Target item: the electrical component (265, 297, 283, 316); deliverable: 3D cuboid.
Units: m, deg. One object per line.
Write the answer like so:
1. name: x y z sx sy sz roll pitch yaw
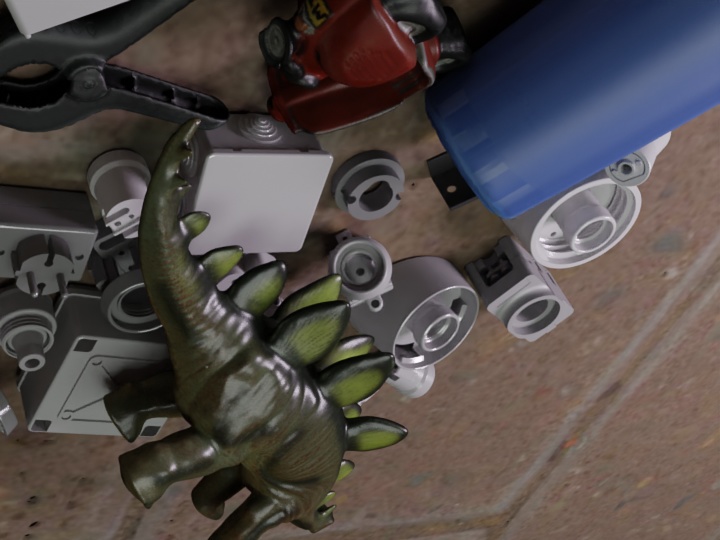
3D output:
1. electrical component: -0.073 0.072 0.868 0.096 0.061 0.061 -29 142 4

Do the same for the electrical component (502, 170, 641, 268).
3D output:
1. electrical component: 0.175 -0.048 0.870 0.108 0.060 0.108 -15 141 -13

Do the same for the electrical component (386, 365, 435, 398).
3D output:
1. electrical component: 0.039 0.090 0.970 0.040 0.040 0.046 -41 135 18

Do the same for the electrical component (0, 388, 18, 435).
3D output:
1. electrical component: -0.287 0.105 0.781 0.057 0.078 0.058 -31 145 -24

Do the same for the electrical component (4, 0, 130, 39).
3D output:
1. electrical component: -0.143 -0.173 0.549 0.096 0.061 0.061 -21 142 -6

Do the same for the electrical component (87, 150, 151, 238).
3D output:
1. electrical component: -0.153 -0.049 0.698 0.040 0.046 0.040 -16 141 -13

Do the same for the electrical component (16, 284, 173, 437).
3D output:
1. electrical component: -0.186 0.071 0.809 0.109 0.056 0.108 10 129 -36

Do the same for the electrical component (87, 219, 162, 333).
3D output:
1. electrical component: -0.156 0.006 0.750 0.058 0.057 0.078 -26 142 0

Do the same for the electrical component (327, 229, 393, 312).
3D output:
1. electrical component: 0.000 0.000 0.822 0.048 0.066 0.055 -25 175 -1

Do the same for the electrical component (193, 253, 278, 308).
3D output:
1. electrical component: -0.098 0.004 0.780 0.078 0.057 0.058 -40 140 17

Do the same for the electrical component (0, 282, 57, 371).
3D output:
1. electrical component: -0.232 0.041 0.744 0.043 0.062 0.043 -15 141 -13

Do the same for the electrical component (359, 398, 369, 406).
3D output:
1. electrical component: -0.022 0.113 0.957 0.077 0.044 0.079 -26 143 0

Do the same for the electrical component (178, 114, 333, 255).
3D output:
1. electrical component: -0.076 -0.059 0.727 0.100 0.048 0.099 -2 136 -27

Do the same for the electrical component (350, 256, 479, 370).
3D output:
1. electrical component: 0.049 0.035 0.912 0.099 0.064 0.099 -25 139 -23

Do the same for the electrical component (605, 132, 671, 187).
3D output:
1. electrical component: 0.211 -0.093 0.827 0.044 0.065 0.044 14 129 18

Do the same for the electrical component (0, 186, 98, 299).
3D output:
1. electrical component: -0.205 -0.010 0.688 0.066 0.076 0.047 3 133 -32

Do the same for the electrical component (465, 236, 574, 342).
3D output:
1. electrical component: 0.141 0.021 0.934 0.050 0.055 0.089 -38 140 15
